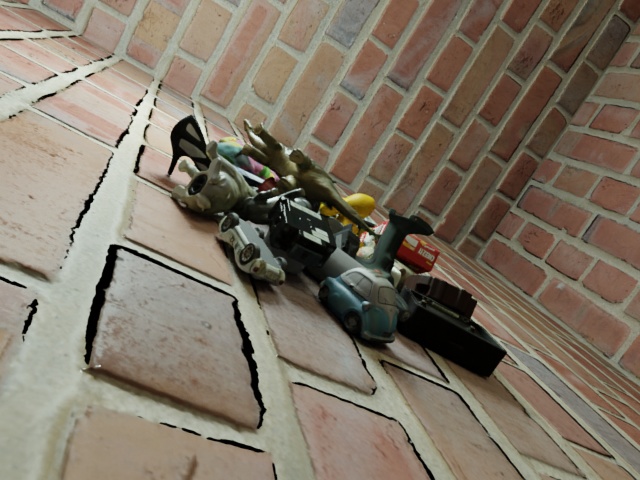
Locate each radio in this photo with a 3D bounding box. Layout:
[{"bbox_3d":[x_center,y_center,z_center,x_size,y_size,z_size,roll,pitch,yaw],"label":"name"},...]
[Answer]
[{"bbox_3d":[0.264,0.189,1.130,0.229,0.073,0.131,29,11,-13],"label":"radio"}]

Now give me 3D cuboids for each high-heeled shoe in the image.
[{"bbox_3d":[-0.220,-0.165,1.188,0.248,0.145,0.086,25,14,-22],"label":"high-heeled shoe"}]

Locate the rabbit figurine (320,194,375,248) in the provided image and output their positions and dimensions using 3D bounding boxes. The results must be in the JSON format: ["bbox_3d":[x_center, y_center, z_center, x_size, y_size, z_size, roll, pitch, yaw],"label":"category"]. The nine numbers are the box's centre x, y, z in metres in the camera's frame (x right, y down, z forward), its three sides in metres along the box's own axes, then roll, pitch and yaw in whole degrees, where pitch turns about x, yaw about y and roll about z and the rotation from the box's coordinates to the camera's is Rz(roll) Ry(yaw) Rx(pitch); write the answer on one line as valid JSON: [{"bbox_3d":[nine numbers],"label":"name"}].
[{"bbox_3d":[0.069,-0.055,1.427,0.162,0.173,0.122,35,14,-6],"label":"rabbit figurine"}]

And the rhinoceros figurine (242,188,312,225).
[{"bbox_3d":[-0.081,-0.058,1.127,0.190,0.112,0.073,-3,77,-58],"label":"rhinoceros figurine"}]

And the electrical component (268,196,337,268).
[{"bbox_3d":[-0.034,-0.009,0.987,0.115,0.058,0.134,24,27,-22],"label":"electrical component"}]

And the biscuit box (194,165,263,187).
[{"bbox_3d":[-0.219,-0.149,1.345,0.202,0.062,0.059,22,15,-38],"label":"biscuit box"}]

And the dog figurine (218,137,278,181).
[{"bbox_3d":[-0.184,-0.183,1.488,0.219,0.108,0.191,35,10,7],"label":"dog figurine"}]

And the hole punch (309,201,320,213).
[{"bbox_3d":[-0.029,-0.101,1.494,0.092,0.142,0.116,31,-2,-25],"label":"hole punch"}]

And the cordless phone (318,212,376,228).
[{"bbox_3d":[0.082,-0.053,1.560,0.184,0.088,0.147,15,13,-9],"label":"cordless phone"}]

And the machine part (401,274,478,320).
[{"bbox_3d":[0.273,0.139,1.258,0.179,0.056,0.179,22,-17,7],"label":"machine part"}]

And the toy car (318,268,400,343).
[{"bbox_3d":[0.079,0.102,0.939,0.109,0.103,0.162,21,17,-48],"label":"toy car"}]

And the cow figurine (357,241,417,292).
[{"bbox_3d":[0.163,0.072,1.348,0.194,0.085,0.127,27,9,-41],"label":"cow figurine"}]

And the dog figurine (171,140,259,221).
[{"bbox_3d":[-0.184,-0.078,1.076,0.190,0.121,0.172,45,35,-39],"label":"dog figurine"}]

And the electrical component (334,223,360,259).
[{"bbox_3d":[0.048,0.009,1.160,0.047,0.075,0.119,35,51,-39],"label":"electrical component"}]

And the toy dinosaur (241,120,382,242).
[{"bbox_3d":[-0.035,-0.150,1.294,0.472,0.105,0.198,46,13,25],"label":"toy dinosaur"}]

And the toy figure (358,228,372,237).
[{"bbox_3d":[0.153,0.005,1.633,0.180,0.082,0.089,40,11,28],"label":"toy figure"}]

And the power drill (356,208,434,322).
[{"bbox_3d":[0.152,0.046,1.123,0.086,0.207,0.232,31,-3,-39],"label":"power drill"}]

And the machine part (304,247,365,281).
[{"bbox_3d":[0.012,0.044,1.079,0.243,0.079,0.079,35,11,25],"label":"machine part"}]

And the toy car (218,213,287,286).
[{"bbox_3d":[-0.118,0.015,0.911,0.073,0.056,0.202,31,10,-36],"label":"toy car"}]
